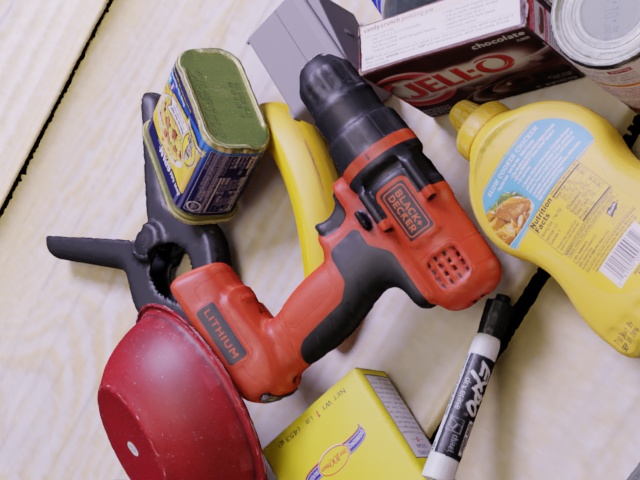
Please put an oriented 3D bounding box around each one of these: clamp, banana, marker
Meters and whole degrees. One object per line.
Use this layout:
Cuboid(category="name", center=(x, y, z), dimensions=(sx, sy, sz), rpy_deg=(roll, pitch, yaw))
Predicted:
Cuboid(category="clamp", center=(-0.132, 0.008, 0.827), dimensions=(0.165, 0.036, 0.210), rpy_deg=(-47, 57, 20))
Cuboid(category="banana", center=(-0.011, -0.030, 0.750), dimensions=(0.070, 0.037, 0.198), rpy_deg=(-59, 45, 48))
Cuboid(category="marker", center=(0.091, 0.088, 0.641), dimensions=(0.020, 0.020, 0.121), rpy_deg=(11, 70, 37))

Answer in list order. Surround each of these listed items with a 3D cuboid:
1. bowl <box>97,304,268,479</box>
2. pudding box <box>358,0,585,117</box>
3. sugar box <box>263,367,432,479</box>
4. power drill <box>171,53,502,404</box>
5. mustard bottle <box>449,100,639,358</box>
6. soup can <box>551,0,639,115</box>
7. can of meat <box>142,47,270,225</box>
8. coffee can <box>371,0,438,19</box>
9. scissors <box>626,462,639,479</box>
Cuboid(category="bowl", center=(-0.103, 0.126, 0.717), dimensions=(0.162, 0.055, 0.162), rpy_deg=(39, 142, 38))
Cuboid(category="pudding box", center=(0.093, -0.116, 0.656), dimensions=(0.114, 0.089, 0.039), rpy_deg=(-14, 72, 33))
Cuboid(category="sugar box", center=(0.043, 0.176, 0.659), dimensions=(0.093, 0.048, 0.176), rpy_deg=(-45, 57, 19))
Cuboid(category="power drill", center=(-0.004, 0.001, 0.678), dimensions=(0.188, 0.057, 0.184), rpy_deg=(-39, 76, 20))
Cuboid(category="mustard bottle", center=(0.143, -0.025, 0.620), dimensions=(0.192, 0.058, 0.096), rpy_deg=(45, 113, 33))
Cuboid(category="soup can", center=(0.177, -0.111, 0.586), dimensions=(0.069, 0.102, 0.068), rpy_deg=(-9, 75, 34))
Cuboid(category="can of meat", center=(-0.083, -0.077, 0.775), dimensions=(0.084, 0.057, 0.102), rpy_deg=(-57, 47, 46))
Cuboid(category="coffee can", center=(0.057, -0.212, 0.694), dimensions=(0.103, 0.102, 0.140), rpy_deg=(-41, 59, 22))
Cuboid(category="scissors", center=(0.197, 0.103, 0.554), dimensions=(0.202, 0.016, 0.096), rpy_deg=(-63, 14, 6))
